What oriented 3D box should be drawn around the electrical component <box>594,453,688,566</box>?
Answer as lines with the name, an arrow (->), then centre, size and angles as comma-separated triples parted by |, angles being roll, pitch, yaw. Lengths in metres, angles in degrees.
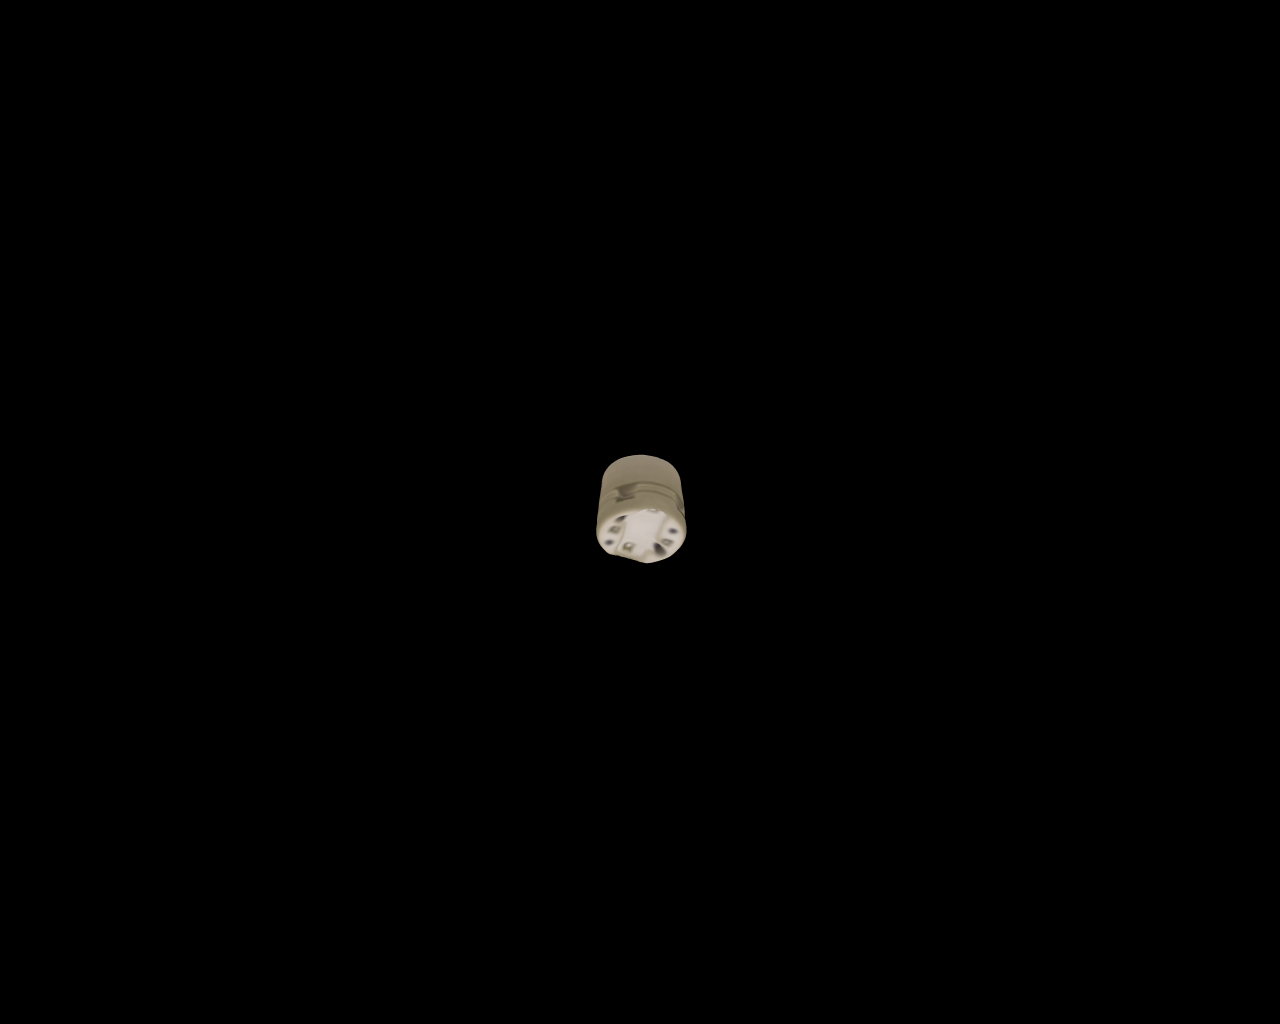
electrical component -> 0.001, -0.003, 0.650 | 0.055, 0.047, 0.055 | 0, -40, 0
